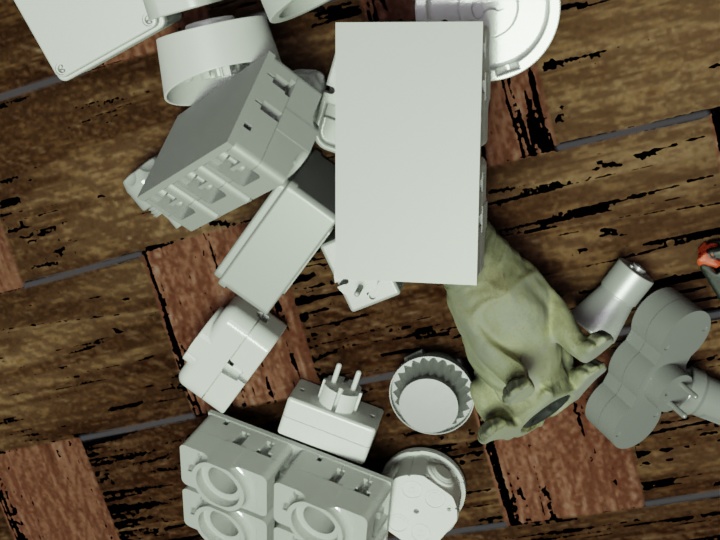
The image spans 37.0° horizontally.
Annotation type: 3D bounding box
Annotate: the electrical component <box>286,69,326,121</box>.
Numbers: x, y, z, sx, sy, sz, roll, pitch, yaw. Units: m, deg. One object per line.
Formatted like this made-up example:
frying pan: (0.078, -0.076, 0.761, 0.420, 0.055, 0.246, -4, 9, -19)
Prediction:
electrical component: (-0.046, -0.134, 0.894, 0.035, 0.035, 0.061, 5, 112, 10)

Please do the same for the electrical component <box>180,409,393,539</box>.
electrical component: (-0.070, 0.213, 0.970, 0.186, 0.060, 0.105, 17, 126, 20)

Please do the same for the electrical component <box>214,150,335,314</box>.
electrical component: (-0.059, -0.034, 0.892, 0.056, 0.108, 0.108, 36, 112, -5)

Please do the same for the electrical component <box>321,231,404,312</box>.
electrical component: (0.000, 0.000, 0.908, 0.047, 0.076, 0.065, -22, 103, 17)

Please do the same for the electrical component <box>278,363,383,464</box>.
electrical component: (-0.020, 0.120, 0.970, 0.083, 0.047, 0.075, 20, 109, 5)

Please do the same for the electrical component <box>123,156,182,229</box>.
electrical component: (-0.173, -0.065, 0.940, 0.043, 0.043, 0.062, -34, 101, 20)

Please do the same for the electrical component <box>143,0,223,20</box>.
electrical component: (-0.138, -0.235, 0.845, 0.054, 0.095, 0.059, -11, 106, 15)

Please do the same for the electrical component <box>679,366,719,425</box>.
electrical component: (0.292, 0.108, 0.905, 0.046, 0.040, 0.040, 23, 112, -2)

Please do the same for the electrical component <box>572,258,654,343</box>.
electrical component: (0.212, 0.023, 0.892, 0.044, 0.044, 0.065, 34, 107, -1)

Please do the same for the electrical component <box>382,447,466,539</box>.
electrical component: (0.055, 0.207, 0.982, 0.080, 0.051, 0.080, 4, 109, 10)

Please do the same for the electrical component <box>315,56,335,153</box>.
electrical component: (0.003, -0.143, 0.867, 0.054, 0.059, 0.095, 20, 111, 4)

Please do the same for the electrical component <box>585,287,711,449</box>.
electrical component: (0.247, 0.091, 0.883, 0.052, 0.073, 0.138, 6, 117, -37)

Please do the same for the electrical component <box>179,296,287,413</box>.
electrical component: (-0.118, 0.073, 0.970, 0.059, 0.053, 0.095, 36, 112, -2)

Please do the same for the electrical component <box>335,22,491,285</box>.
electrical component: (0.040, -0.088, 0.800, 0.105, 0.060, 0.186, 3, 101, 13)

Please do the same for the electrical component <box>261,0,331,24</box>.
electrical component: (-0.036, -0.241, 0.819, 0.108, 0.108, 0.060, -27, 95, 19)

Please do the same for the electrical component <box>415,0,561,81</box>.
electrical component: (0.100, -0.203, 0.826, 0.108, 0.060, 0.108, 4, 110, 10)

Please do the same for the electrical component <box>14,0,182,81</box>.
electrical component: (-0.222, -0.229, 0.886, 0.109, 0.056, 0.108, -24, 103, 18)

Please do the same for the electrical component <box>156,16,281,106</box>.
electrical component: (-0.114, -0.168, 0.865, 0.099, 0.099, 0.064, -10, 100, 15)

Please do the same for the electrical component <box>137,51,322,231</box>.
electrical component: (-0.102, -0.095, 0.851, 0.062, 0.089, 0.150, 34, 149, -25)
